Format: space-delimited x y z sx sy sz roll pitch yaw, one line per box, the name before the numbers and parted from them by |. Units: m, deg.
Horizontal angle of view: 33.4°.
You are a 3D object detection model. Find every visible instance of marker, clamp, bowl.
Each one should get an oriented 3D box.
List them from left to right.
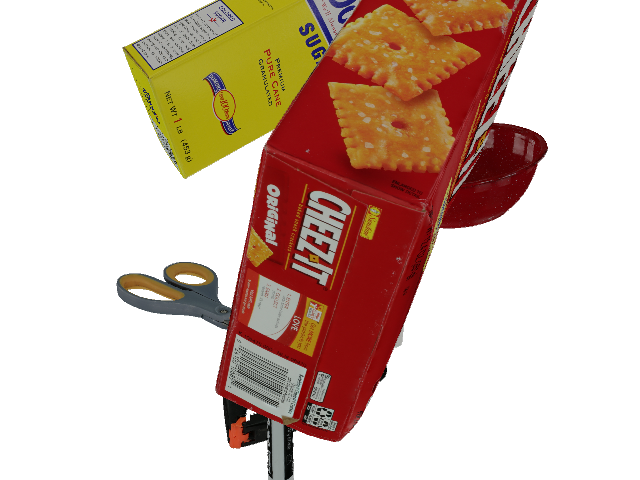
marker | -0.028 0.127 0.732 0.020 0.121 0.020 1 34 -1
clamp | -0.030 0.154 1.114 0.165 0.036 0.209 12 26 15
bowl | 0.121 -0.054 0.944 0.162 0.055 0.162 -8 23 3

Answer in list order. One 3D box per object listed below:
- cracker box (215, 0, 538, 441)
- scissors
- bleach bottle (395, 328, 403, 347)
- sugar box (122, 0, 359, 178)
cracker box | 0.034 -0.037 0.493 0.072 0.164 0.213 23 48 8
scissors | -0.078 0.055 0.902 0.202 0.016 0.096 15 26 22
bleach bottle | 0.057 0.004 1.274 0.102 0.251 0.068 -2 16 -17
sugar box | -0.032 -0.121 0.697 0.176 0.048 0.093 -29 -37 -12
